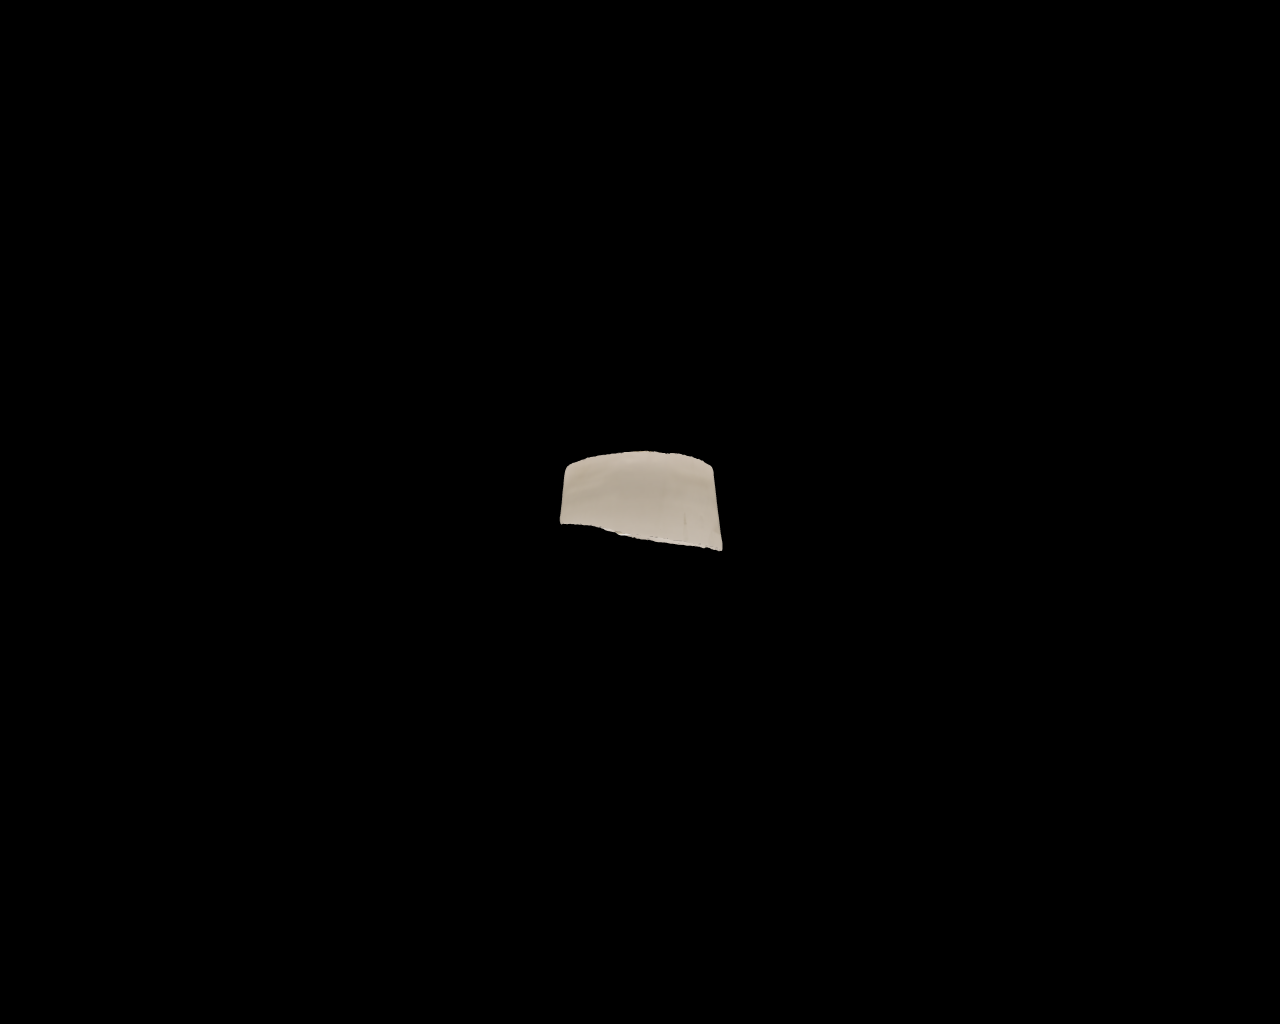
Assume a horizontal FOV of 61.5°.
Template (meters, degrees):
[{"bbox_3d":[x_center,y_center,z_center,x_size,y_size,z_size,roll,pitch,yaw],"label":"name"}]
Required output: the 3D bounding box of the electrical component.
[{"bbox_3d":[0.001,-0.003,0.650,0.099,0.064,0.099,0,-11,0],"label":"electrical component"}]
